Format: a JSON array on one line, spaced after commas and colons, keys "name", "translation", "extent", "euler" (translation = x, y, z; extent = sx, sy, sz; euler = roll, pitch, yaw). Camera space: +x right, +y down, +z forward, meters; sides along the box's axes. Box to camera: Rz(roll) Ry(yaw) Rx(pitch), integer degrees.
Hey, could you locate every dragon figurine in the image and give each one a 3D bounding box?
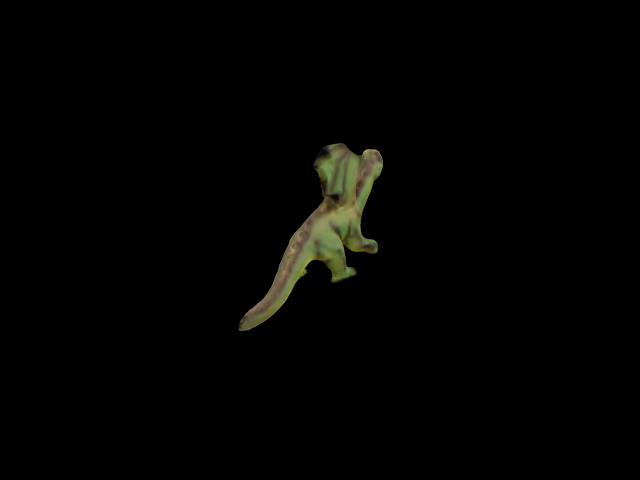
[{"name": "dragon figurine", "translation": [0.003, -0.043, 0.850], "extent": [0.123, 0.238, 0.417], "euler": [16, 32, 27]}]
